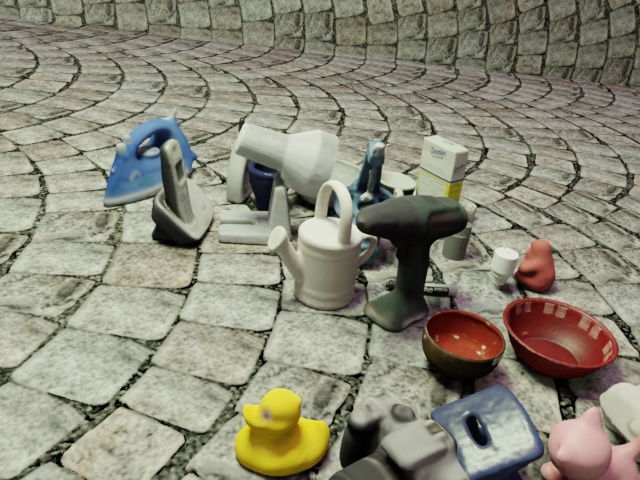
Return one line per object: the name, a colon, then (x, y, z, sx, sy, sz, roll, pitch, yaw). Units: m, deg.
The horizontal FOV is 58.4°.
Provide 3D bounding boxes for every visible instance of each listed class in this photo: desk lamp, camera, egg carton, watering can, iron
desk lamp: (-0.077, -0.102, 1.033, 0.203, 0.213, 0.117, 2, 29, -9)
camera: (0.061, 0.231, 0.581, 0.137, 0.101, 0.142, -13, 35, -32)
egg carton: (0.413, 0.234, 0.688, 0.107, 0.069, 0.150, -1, 30, -14)
watering can: (0.009, 0.004, 0.880, 0.173, 0.194, 0.100, -21, 40, -41)
iron: (-0.359, -0.177, 1.178, 0.118, 0.141, 0.259, 15, 30, 15)

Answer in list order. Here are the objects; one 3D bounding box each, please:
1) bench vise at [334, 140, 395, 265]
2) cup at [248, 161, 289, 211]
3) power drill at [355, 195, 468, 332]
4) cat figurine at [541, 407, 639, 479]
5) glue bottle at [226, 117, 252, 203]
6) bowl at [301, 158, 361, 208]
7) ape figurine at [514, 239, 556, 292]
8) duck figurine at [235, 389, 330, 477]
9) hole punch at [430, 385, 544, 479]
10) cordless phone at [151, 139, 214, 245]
bench vise: (0.075, -0.092, 1.042, 0.122, 0.220, 0.207, -4, 31, -19)
cup: (-0.101, -0.114, 1.171, 0.091, 0.095, 0.117, 6, 29, -1)
power drill: (0.128, 0.026, 0.853, 0.230, 0.208, 0.075, -20, 39, -40)
cat figurine: (0.294, 0.231, 0.615, 0.128, 0.118, 0.067, 1, 29, -11)
glue bottle: (-0.161, -0.166, 1.171, 0.037, 0.173, 0.078, 12, 29, 9)
bowl: (0.015, -0.114, 1.219, 0.167, 0.075, 0.167, 6, 29, -3)
ape figurine: (0.382, 0.039, 1.008, 0.078, 0.092, 0.076, -8, 32, -25)
duck figurine: (-0.039, 0.202, 0.626, 0.104, 0.086, 0.077, 3, 29, -8)
hole punch: (0.176, 0.224, 0.629, 0.101, 0.091, 0.108, 0, 30, -12)
cordless phone: (-0.243, -0.099, 1.018, 0.094, 0.185, 0.147, 7, 29, -1)
